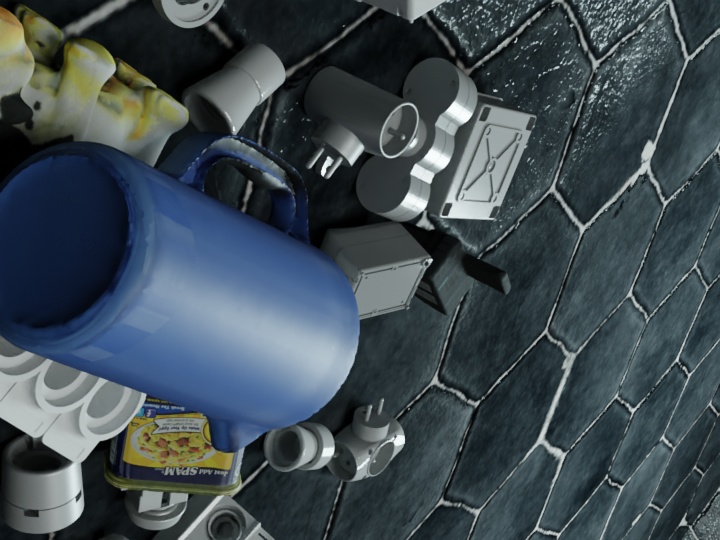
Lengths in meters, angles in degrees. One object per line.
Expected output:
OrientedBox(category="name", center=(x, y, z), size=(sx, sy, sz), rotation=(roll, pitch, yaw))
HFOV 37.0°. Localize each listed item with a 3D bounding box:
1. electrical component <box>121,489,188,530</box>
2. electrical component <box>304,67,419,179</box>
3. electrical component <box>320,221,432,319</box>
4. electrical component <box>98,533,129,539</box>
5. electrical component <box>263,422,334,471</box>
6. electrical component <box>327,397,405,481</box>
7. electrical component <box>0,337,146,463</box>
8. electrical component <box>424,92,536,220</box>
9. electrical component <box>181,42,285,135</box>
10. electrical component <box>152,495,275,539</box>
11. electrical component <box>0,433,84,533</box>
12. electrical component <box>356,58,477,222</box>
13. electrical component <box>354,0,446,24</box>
OrientedBox(category="electrical component", center=(-0.157, 0.167, 0.836), size=(0.066, 0.048, 0.055), rotation=(-7, 123, -34))
OrientedBox(category="electrical component", center=(-0.010, -0.103, 0.795), size=(0.079, 0.077, 0.044), rotation=(-55, 149, -8))
OrientedBox(category="electrical component", center=(0.000, 0.000, 0.907), size=(0.096, 0.061, 0.061), rotation=(-12, 138, -39))
OrientedBox(category="electrical component", center=(-0.199, 0.237, 0.831), size=(0.055, 0.066, 0.048), rotation=(-41, 180, -43))
OrientedBox(category="electrical component", center=(-0.055, 0.161, 0.985), size=(0.055, 0.045, 0.045), rotation=(14, 104, -59))
OrientedBox(category="electrical component", center=(0.009, 0.164, 1.082), size=(0.077, 0.044, 0.079), rotation=(-22, 133, -46))
OrientedBox(category="electrical component", center=(-0.196, 0.050, 0.666), size=(0.089, 0.062, 0.150), rotation=(-52, 149, -13))
OrientedBox(category="electrical component", center=(0.096, -0.104, 0.970), size=(0.109, 0.056, 0.108), rotation=(-2, 117, -55))
OrientedBox(category="electrical component", center=(-0.081, -0.120, 0.713), size=(0.065, 0.044, 0.044), rotation=(-48, 148, -28))
OrientedBox(category="electrical component", center=(-0.142, 0.252, 0.914), size=(0.121, 0.079, 0.063), rotation=(-47, 169, -21))
OrientedBox(category="electrical component", center=(-0.215, 0.141, 0.725), size=(0.055, 0.055, 0.047), rotation=(-23, 130, -45))
OrientedBox(category="electrical component", center=(0.039, -0.110, 0.885), size=(0.074, 0.052, 0.138), rotation=(17, 101, -59))
OrientedBox(category="electrical component", center=(0.044, -0.232, 0.779), size=(0.096, 0.062, 0.061), rotation=(-38, 143, -33))
